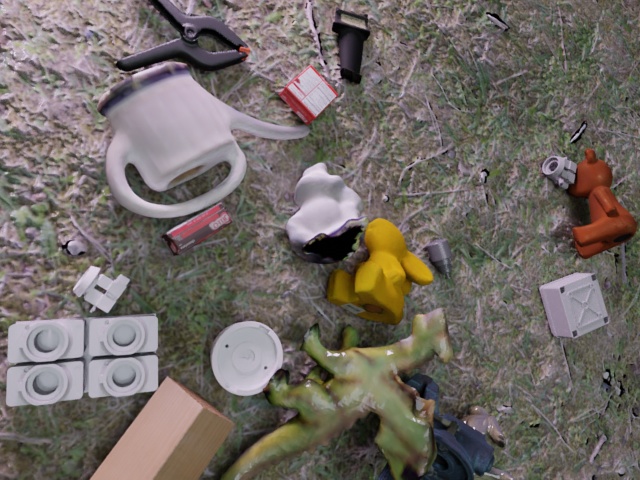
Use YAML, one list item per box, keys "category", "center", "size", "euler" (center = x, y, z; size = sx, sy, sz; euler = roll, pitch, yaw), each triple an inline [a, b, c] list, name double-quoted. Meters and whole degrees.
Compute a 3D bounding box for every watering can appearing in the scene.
- category: "watering can"
  center: [-0.186, -0.176, 0.805]
  size: [0.353, 0.103, 0.223]
  euler: [-37, 97, -34]

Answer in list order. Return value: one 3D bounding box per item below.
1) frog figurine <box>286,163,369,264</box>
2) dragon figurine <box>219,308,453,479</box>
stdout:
- category: "frog figurine"
  center: [0.003, -0.043, 0.862]
  size: [0.137, 0.163, 0.120]
  euler: [-34, 140, 6]
- category: "dragon figurine"
  center: [0.052, 0.261, 0.755]
  size: [0.245, 0.120, 0.414]
  euler: [28, 74, 31]
